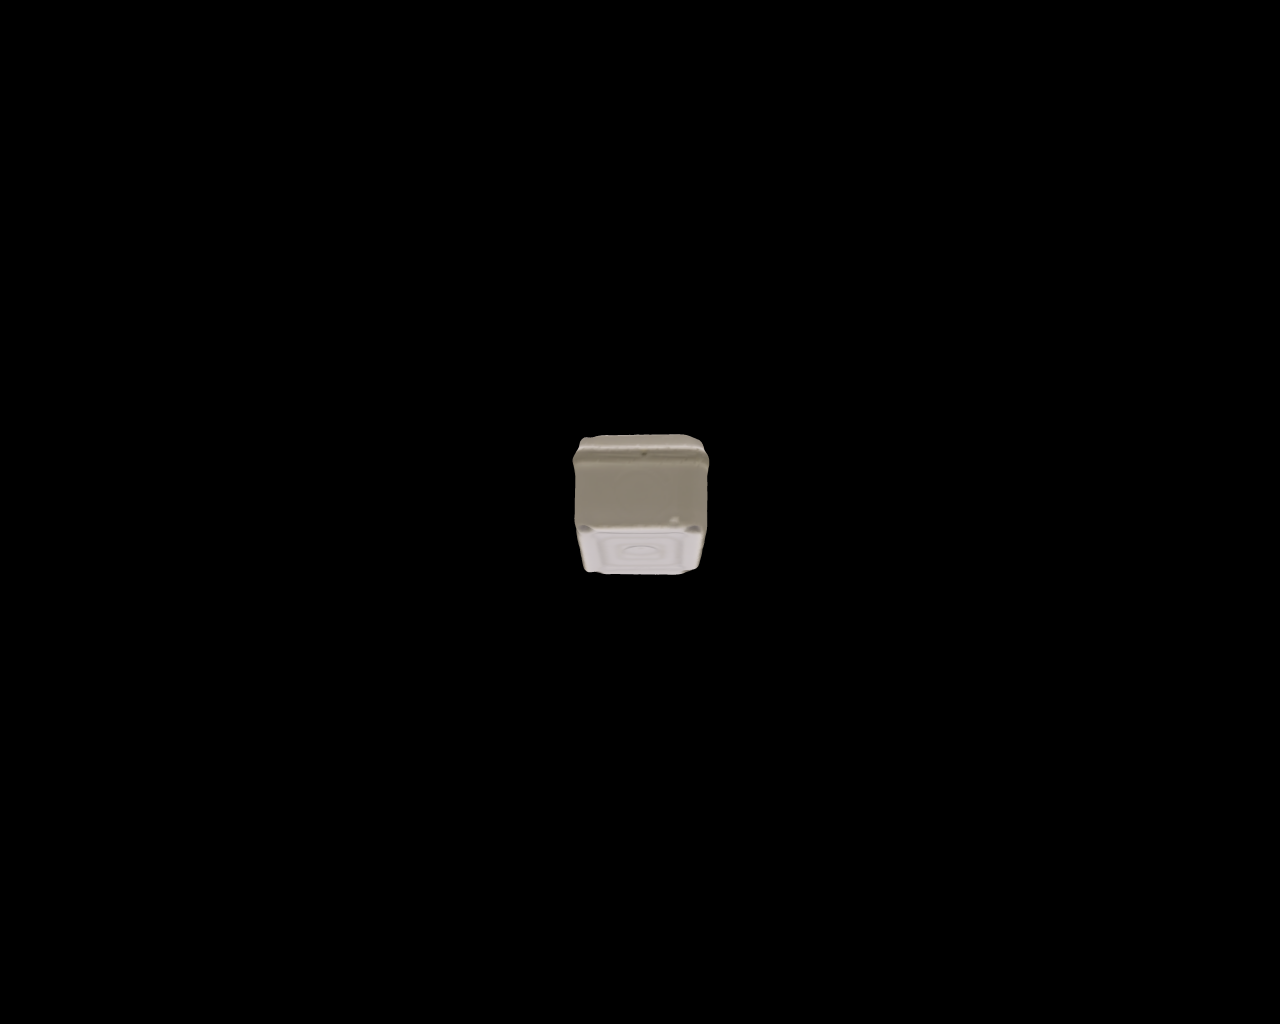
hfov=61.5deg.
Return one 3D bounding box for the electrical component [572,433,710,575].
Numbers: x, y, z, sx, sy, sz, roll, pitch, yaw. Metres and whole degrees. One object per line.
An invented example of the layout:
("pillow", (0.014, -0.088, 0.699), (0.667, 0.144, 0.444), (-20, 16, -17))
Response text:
("electrical component", (0.001, -0.003, 0.650), (0.078, 0.057, 0.113), (0, -17, 0))
